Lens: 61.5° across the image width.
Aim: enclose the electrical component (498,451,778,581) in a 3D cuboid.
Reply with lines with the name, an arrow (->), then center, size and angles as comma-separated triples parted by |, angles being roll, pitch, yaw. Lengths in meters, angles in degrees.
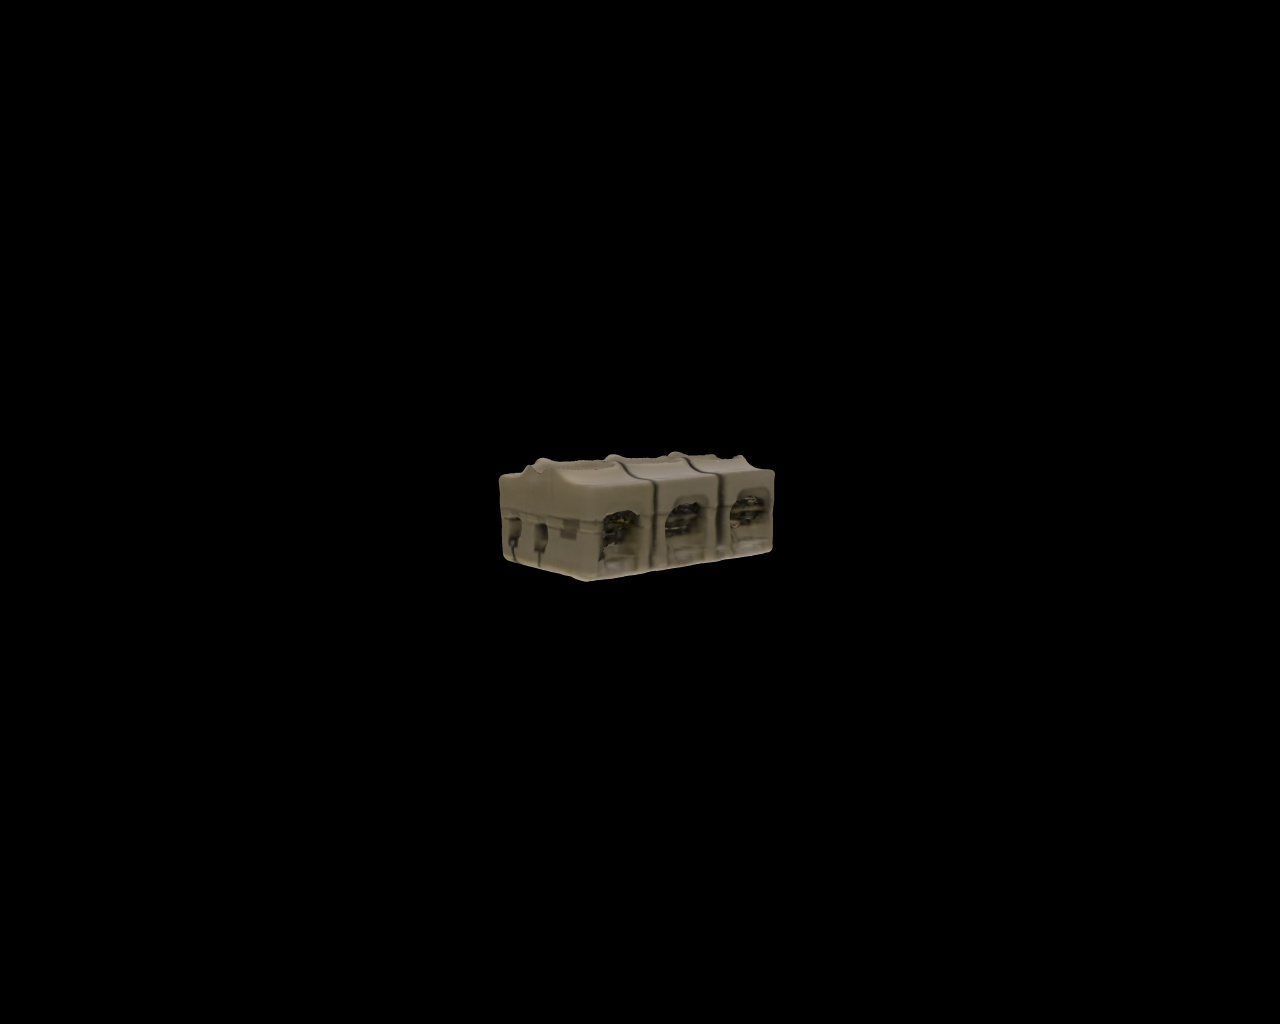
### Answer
electrical component -> 0.001, -0.003, 0.650 | 0.150, 0.061, 0.089 | -5, 8, -40
